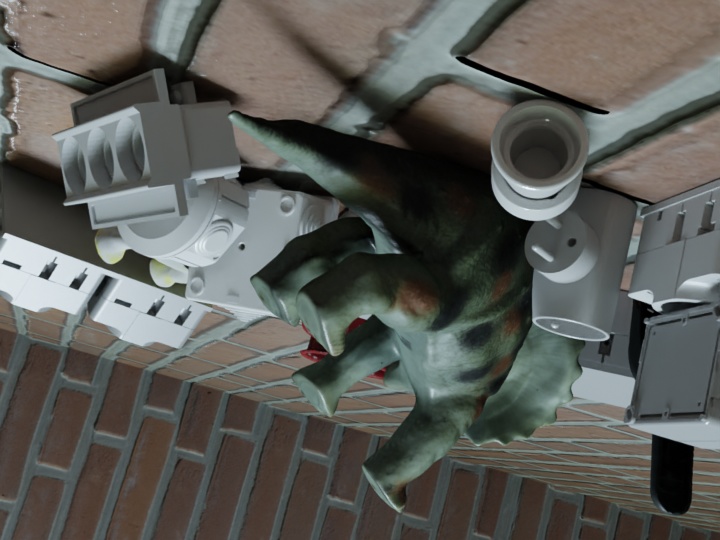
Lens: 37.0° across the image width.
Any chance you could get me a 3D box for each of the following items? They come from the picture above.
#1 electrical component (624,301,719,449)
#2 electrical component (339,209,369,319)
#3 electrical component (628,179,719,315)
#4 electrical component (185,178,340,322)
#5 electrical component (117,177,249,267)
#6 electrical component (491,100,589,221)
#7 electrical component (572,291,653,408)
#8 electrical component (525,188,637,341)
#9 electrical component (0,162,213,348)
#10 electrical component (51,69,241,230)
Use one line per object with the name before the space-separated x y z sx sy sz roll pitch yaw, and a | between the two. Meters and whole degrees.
electrical component | 0.187 0.056 0.540 0.061 0.061 0.096 17 167 -11
electrical component | 0.000 0.000 0.805 0.062 0.061 0.096 18 167 -12
electrical component | 0.225 -0.004 0.526 0.105 0.060 0.186 18 167 -12
electrical component | -0.069 -0.014 0.744 0.100 0.099 0.048 8 179 28
electrical component | -0.118 -0.043 0.713 0.080 0.080 0.051 8 171 30
electrical component | 0.085 -0.051 0.517 0.045 0.045 0.055 13 168 10
electrical component | 0.196 0.064 0.854 0.089 0.061 0.150 12 167 15
electrical component | 0.116 -0.009 0.592 0.043 0.077 0.079 5 164 39
electrical component | -0.229 -0.007 0.919 0.186 0.060 0.105 23 -154 -32
electrical component | -0.125 -0.068 0.628 0.063 0.078 0.121 -12 -174 -35
